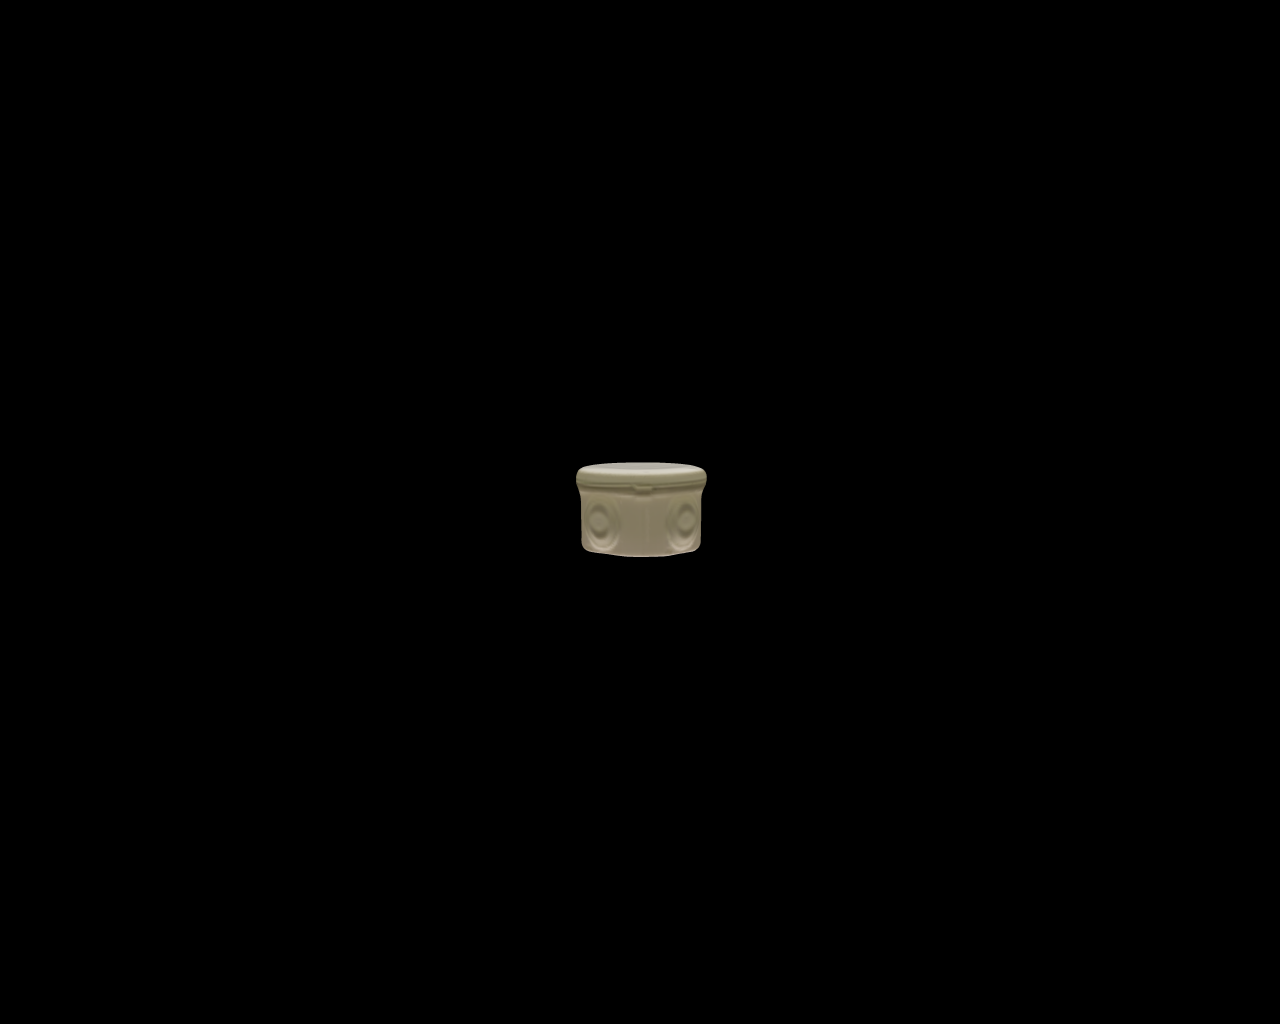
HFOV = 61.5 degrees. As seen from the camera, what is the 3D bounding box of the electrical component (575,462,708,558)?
[{"bbox_3d":[0.001,-0.003,0.650,0.080,0.051,0.080,0,7,0],"label":"electrical component"}]
